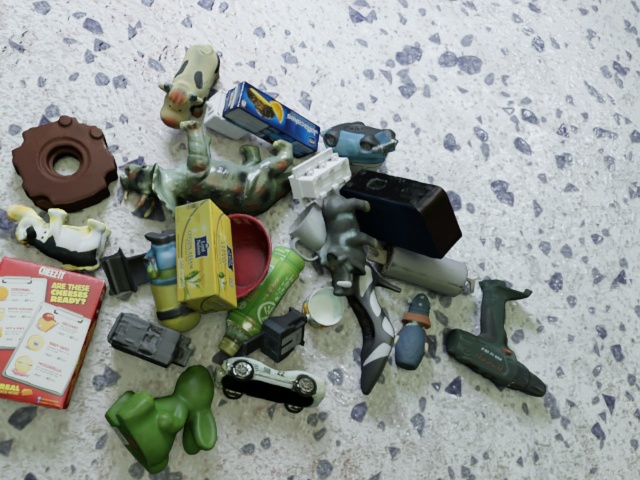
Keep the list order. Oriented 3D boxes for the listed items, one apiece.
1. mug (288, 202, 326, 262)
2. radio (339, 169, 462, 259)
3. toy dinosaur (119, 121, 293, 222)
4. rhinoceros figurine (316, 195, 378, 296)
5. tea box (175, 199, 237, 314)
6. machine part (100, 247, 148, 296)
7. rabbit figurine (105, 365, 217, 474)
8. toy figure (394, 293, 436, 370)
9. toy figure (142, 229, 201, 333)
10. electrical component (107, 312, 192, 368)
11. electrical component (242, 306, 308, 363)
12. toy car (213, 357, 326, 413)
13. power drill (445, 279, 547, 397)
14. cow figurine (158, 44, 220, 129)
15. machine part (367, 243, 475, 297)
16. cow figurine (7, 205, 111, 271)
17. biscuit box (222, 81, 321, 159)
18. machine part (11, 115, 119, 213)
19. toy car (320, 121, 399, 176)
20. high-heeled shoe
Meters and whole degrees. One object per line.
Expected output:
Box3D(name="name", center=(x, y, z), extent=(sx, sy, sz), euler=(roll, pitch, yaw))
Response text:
Box3D(name="mug", center=(-0.002, -0.003, 1.059), extent=(0.107, 0.081, 0.109), euler=(37, 60, -12))
Box3D(name="radio", center=(0.147, -0.054, 1.026), extent=(0.073, 0.230, 0.131), euler=(-45, 128, -22))
Box3D(name="toy dinosaur", center=(-0.168, -0.106, 1.025), extent=(0.405, 0.131, 0.192), euler=(7, 85, -19))
Box3D(name="rhinoceros figurine", center=(0.045, 0.010, 1.005), extent=(0.112, 0.073, 0.190), euler=(-6, 91, -32))
Box3D(name="tea box", center=(-0.191, 0.030, 0.902), extent=(0.068, 0.098, 0.169), euler=(-13, 69, 9))
Box3D(name="machine part", center=(-0.316, 0.046, 0.965), extent=(0.139, 0.039, 0.084), euler=(-16, 99, -24))
Box3D(name="rabbit figurine", center=(-0.236, 0.285, 0.889), extent=(0.170, 0.121, 0.159), euler=(-37, 91, -38))
Box3D(name="toy figure", center=(0.187, 0.180, 1.074), extent=(0.064, 0.058, 0.154), euler=(26, 64, -14))
Box3D(name="toy figure", center=(-0.257, 0.075, 0.928), extent=(0.082, 0.089, 0.180), euler=(-10, 108, -19))
Box3D(name="electrical component", center=(-0.282, 0.174, 0.904), extent=(0.134, 0.115, 0.058), euler=(23, 71, -7))
Box3D(name="electrical component", center=(-0.079, 0.176, 0.963), extent=(0.048, 0.074, 0.119), euler=(27, 32, 32))
Box3D(name="toy car", center=(-0.089, 0.256, 0.956), extent=(0.202, 0.073, 0.056), euler=(17, 40, -11))
Box3D(name="power drill", center=(0.383, 0.197, 1.122), extent=(0.232, 0.086, 0.207), euler=(20, 77, -7))
Box3D(name="cow figurine", center=(-0.252, -0.298, 1.045), extent=(0.085, 0.127, 0.195), euler=(22, 67, -6))
Box3D(name="machine part", center=(0.212, 0.058, 1.106), extent=(0.243, 0.079, 0.079), euler=(17, 70, -11))
Box3D(name="cow figurine", center=(-0.460, -0.002, 0.931), extent=(0.167, 0.068, 0.098), euler=(14, 77, -11))
Box3D(name="biscuit box", center=(-0.092, -0.234, 1.069), extent=(0.202, 0.059, 0.063), euler=(24, 65, -37))
Box3D(name="machine part", center=(-0.460, -0.136, 0.974), extent=(0.179, 0.056, 0.179), euler=(4, 74, -15))
Box3D(name="toy car", center=(0.082, -0.185, 1.121), extent=(0.162, 0.102, 0.109), euler=(22, 35, 35))
Box3D(name="high-heeled shoe", center=(0.071, 0.159, 1.038), extent=(0.145, 0.086, 0.248), euler=(19, 69, -2))
